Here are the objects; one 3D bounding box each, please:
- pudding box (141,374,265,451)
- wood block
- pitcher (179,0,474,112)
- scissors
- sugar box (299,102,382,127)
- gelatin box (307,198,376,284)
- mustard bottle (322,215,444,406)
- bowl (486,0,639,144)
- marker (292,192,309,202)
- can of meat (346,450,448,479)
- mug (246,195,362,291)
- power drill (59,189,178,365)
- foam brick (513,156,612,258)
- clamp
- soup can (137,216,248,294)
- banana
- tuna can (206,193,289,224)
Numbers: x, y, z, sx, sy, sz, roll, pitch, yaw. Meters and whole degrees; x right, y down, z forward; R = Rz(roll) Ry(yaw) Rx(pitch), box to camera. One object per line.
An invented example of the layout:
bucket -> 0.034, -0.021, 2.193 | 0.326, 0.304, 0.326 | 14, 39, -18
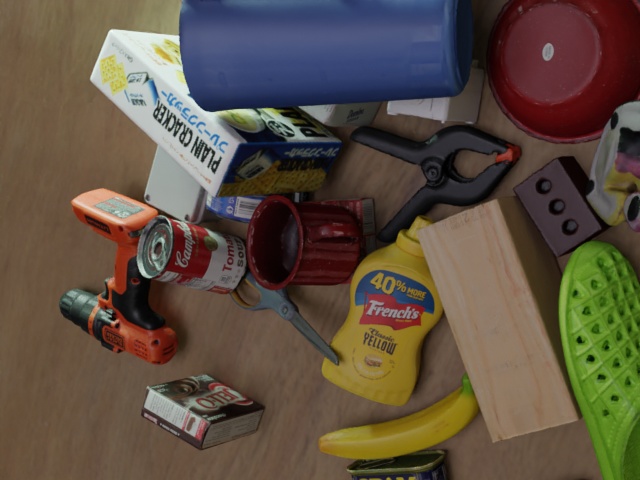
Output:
pudding box -> -0.129, 0.188, 1.175 | 0.090, 0.113, 0.039 | 23, 104, 26
wood block -> 0.178, 0.070, 0.991 | 0.090, 0.090, 0.206 | -23, 84, 31
pitcher -> 0.005, -0.185, 0.930 | 0.243, 0.149, 0.145 | 2, 100, 17
scissors -> -0.032, 0.054, 1.124 | 0.202, 0.016, 0.096 | 22, 96, 47
sugar box -> -0.028, -0.176, 1.086 | 0.176, 0.093, 0.048 | 39, 113, 22
gelatin box -> 0.020, 0.002, 1.113 | 0.073, 0.030, 0.089 | -2, 94, 31
mustard bottle -> 0.074, 0.065, 1.064 | 0.096, 0.058, 0.192 | 21, 108, 8
bowl -> 0.216, -0.167, 0.963 | 0.162, 0.055, 0.162 | 3, 97, 31
marker -> -0.019, -0.075, 1.135 | 0.020, 0.020, 0.121 | 8, 100, 30
can of meat -> 0.085, 0.265, 1.088 | 0.102, 0.057, 0.084 | -11, 93, 32
mug -> -0.007, 0.001, 1.047 | 0.117, 0.081, 0.093 | -22, 70, 49
power drill -> -0.242, 0.039, 1.237 | 0.185, 0.057, 0.188 | 19, 123, 32
foam brick -> 0.224, -0.032, 0.975 | 0.053, 0.051, 0.078 | -37, 76, 28
clamp -> 0.113, -0.058, 1.048 | 0.172, 0.039, 0.120 | -1, 109, 31
soup can -> -0.138, 0.018, 1.157 | 0.069, 0.102, 0.068 | -20, 63, 45
banana -> 0.091, 0.185, 1.074 | 0.198, 0.037, 0.069 | -31, 117, 30
tuna can -> -0.077, -0.043, 1.135 | 0.086, 0.086, 0.034 | 18, 106, 28
